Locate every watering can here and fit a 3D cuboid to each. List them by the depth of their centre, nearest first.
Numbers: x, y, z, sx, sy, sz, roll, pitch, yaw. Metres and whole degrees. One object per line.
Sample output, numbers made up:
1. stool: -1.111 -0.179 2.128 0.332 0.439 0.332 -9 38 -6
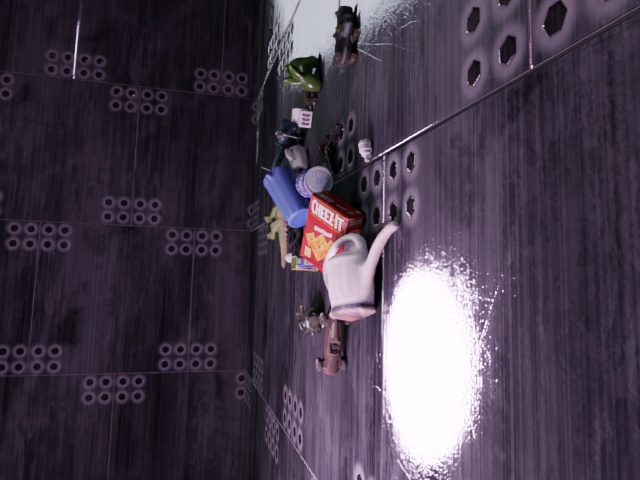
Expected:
1. watering can: 0.097 0.085 1.298 0.343 0.104 0.227 -29 62 58

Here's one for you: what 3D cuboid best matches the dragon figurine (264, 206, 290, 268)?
1. dragon figurine: -0.151 -0.104 2.299 0.238 0.122 0.418 -53 45 51
